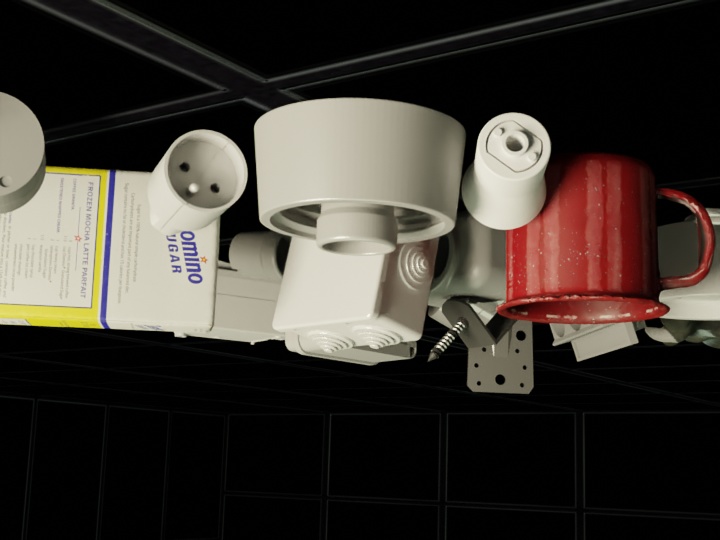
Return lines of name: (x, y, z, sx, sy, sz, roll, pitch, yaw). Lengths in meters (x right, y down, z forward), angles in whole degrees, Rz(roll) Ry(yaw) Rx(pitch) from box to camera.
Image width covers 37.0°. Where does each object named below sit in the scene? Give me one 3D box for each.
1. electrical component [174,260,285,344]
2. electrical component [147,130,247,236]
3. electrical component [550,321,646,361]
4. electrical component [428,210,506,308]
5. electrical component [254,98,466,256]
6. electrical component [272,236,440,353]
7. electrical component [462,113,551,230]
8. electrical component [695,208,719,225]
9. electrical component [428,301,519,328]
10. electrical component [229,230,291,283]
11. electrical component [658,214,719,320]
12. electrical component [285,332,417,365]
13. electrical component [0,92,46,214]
electrical component: (-0.105, 0.029, 0.929, 0.096, 0.061, 0.062, 9, 167, -34)
electrical component: (-0.092, -0.044, 0.585, 0.043, 0.043, 0.081, 6, 169, -20)
electrical component: (0.185, 0.021, 0.812, 0.063, 0.078, 0.121, -15, 172, -9)
electrical component: (0.063, -0.007, 0.727, 0.059, 0.053, 0.095, 11, 166, -41)
electrical component: (-0.001, -0.040, 0.544, 0.108, 0.060, 0.108, 2, 169, 0)
electrical component: (0.000, 0.000, 0.661, 0.100, 0.099, 0.048, -9, 152, 45)
electrical component: (0.074, -0.050, 0.533, 0.044, 0.044, 0.065, 1, 164, 3)
electrical component: (0.228, -0.029, 0.600, 0.076, 0.047, 0.083, 1, 169, 5)
electrical component: (0.080, 0.007, 0.815, 0.074, 0.052, 0.138, 30, 163, -8)
electrical component: (-0.066, -0.011, 0.772, 0.046, 0.040, 0.040, 1, 171, 37)
electrical component: (0.231, -0.005, 0.693, 0.108, 0.060, 0.108, 2, 169, 0)
electrical component: (-0.007, 0.036, 0.905, 0.057, 0.078, 0.113, -10, 165, 36)
electrical component: (-0.215, -0.061, 0.489, 0.138, 0.052, 0.074, 4, 169, -14)
